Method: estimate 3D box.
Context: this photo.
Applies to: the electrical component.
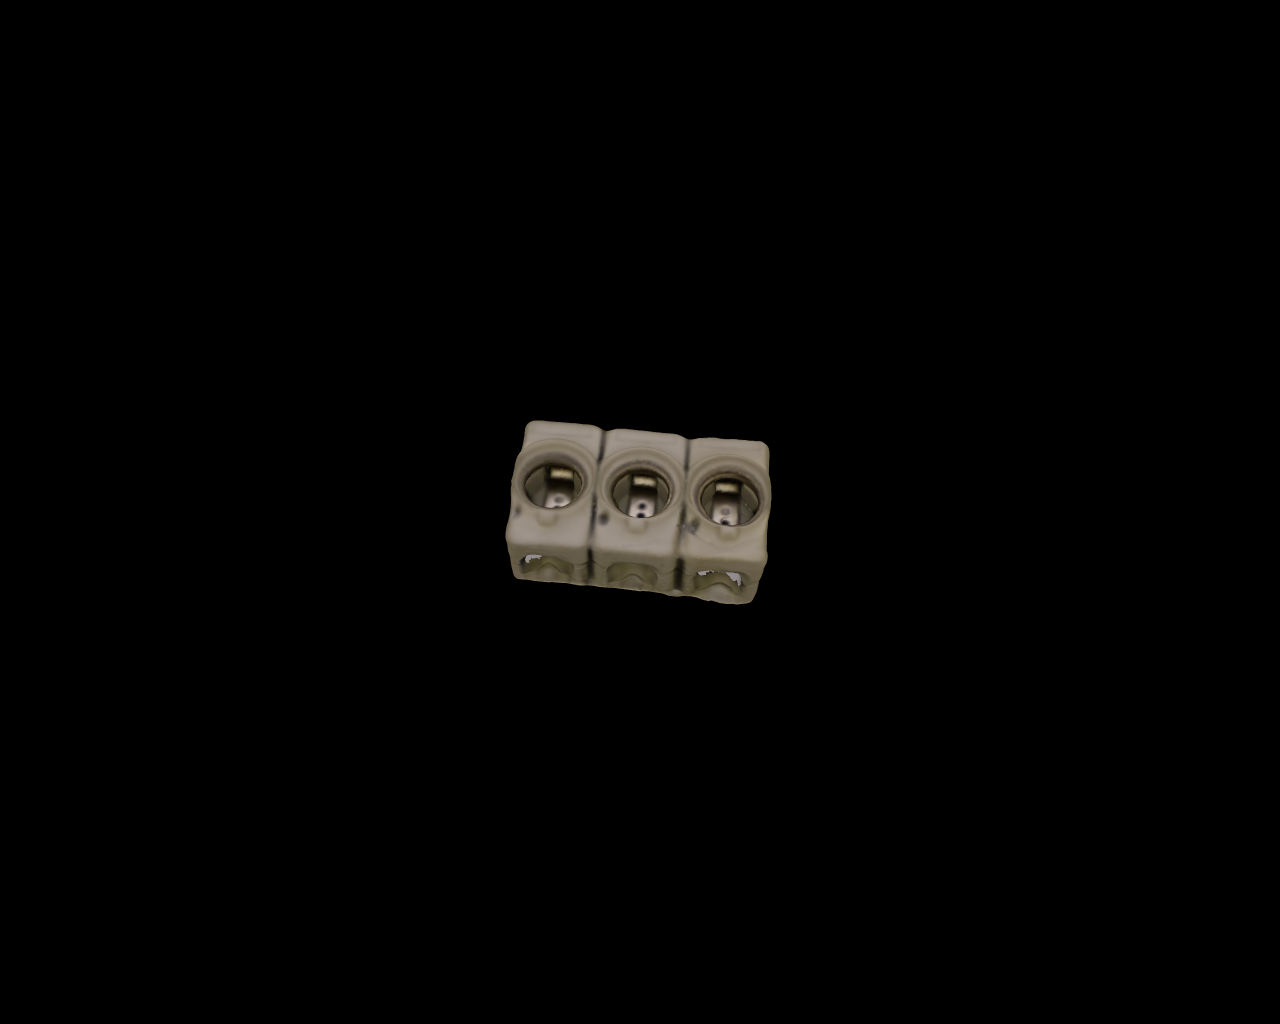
[{"bbox_3d":[0.001,-0.003,0.650,0.150,0.090,0.061,5,-31,3],"label":"electrical component"}]
